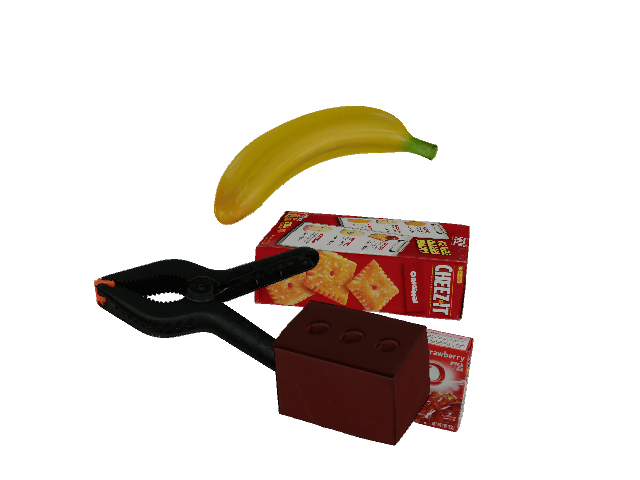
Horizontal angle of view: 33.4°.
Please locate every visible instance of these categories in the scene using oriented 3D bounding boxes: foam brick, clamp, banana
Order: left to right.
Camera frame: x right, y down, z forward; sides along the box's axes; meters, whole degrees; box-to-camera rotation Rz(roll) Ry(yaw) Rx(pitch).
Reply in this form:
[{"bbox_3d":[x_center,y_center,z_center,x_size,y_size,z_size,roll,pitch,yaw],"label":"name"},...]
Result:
[{"bbox_3d":[-0.104,0.061,0.978,0.210,0.036,0.164,0,37,-2],"label":"clamp"},{"bbox_3d":[-0.006,-0.063,0.771,0.197,0.037,0.070,-21,41,-32],"label":"banana"},{"bbox_3d":[0.019,0.076,0.620,0.078,0.051,0.052,11,31,23],"label":"foam brick"}]

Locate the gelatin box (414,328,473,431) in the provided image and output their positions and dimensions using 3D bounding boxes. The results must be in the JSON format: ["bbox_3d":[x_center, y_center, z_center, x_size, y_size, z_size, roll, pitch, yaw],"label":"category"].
[{"bbox_3d":[0.072,0.106,0.848,0.089,0.073,0.030,11,23,13],"label":"gelatin box"}]

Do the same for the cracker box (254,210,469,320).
[{"bbox_3d":[0.049,0.025,1.143,0.214,0.072,0.164,5,15,8],"label":"cracker box"}]
